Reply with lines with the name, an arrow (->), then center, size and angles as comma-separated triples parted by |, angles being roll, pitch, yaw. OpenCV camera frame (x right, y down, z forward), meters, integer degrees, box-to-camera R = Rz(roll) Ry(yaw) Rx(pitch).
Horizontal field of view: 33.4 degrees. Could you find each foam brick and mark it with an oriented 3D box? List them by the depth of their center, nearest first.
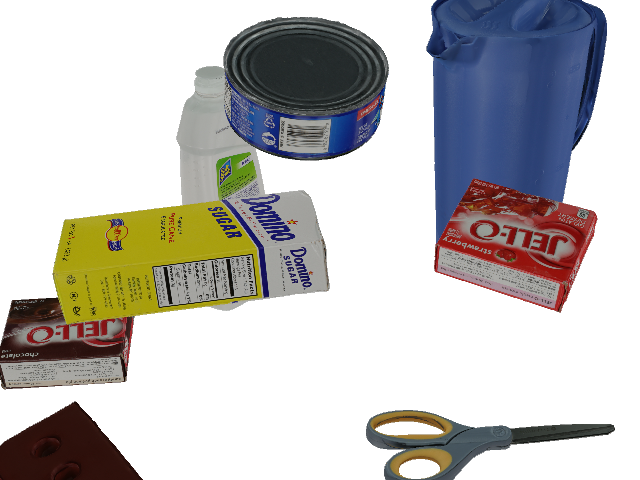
foam brick -> -0.118, 0.129, 0.519 | 0.052, 0.051, 0.078 | -29, 42, -26

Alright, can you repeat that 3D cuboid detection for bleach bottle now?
bleach bottle -> -0.095, -0.056, 1.070 | 0.068, 0.251, 0.102 | 19, 39, 28

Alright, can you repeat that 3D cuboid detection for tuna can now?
tuna can -> -0.008, -0.080, 0.561 | 0.086, 0.034, 0.086 | 3, 44, -3

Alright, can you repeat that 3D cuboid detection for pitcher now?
pitcher -> 0.168, -0.094, 0.935 | 0.149, 0.243, 0.145 | 4, 31, 10

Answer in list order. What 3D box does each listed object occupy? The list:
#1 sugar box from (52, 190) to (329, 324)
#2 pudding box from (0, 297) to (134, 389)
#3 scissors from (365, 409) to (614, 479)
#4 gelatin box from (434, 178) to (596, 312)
sugar box -> -0.087, 0.009, 0.727 | 0.176, 0.048, 0.093 | -10, 26, -4
pudding box -> -0.229, 0.091, 0.969 | 0.113, 0.039, 0.090 | -5, 33, -2
scissors -> 0.135, 0.169, 0.851 | 0.202, 0.016, 0.096 | 4, 32, 8
gelatin box -> 0.129, 0.001, 0.705 | 0.089, 0.030, 0.073 | 18, 47, 19
